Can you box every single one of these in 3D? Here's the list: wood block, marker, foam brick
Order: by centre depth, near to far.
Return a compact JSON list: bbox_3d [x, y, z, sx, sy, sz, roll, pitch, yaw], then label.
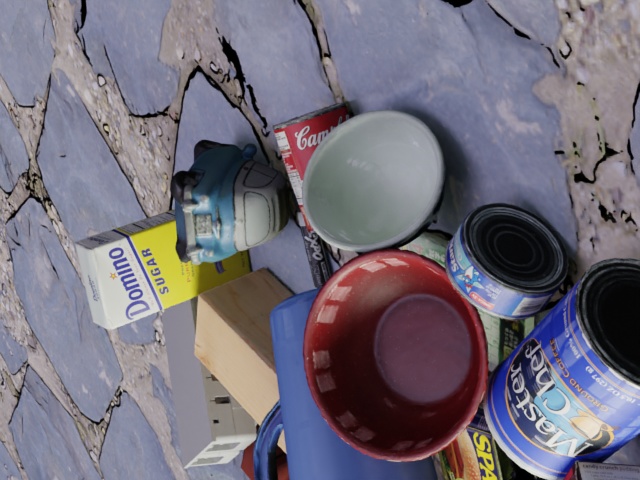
[{"bbox_3d":[-0.007,0.001,1.036,0.020,0.020,0.121,5,113,54],"label":"marker"},{"bbox_3d":[-0.032,0.132,1.086,0.206,0.090,0.091,41,139,35],"label":"wood block"},{"bbox_3d":[-0.052,0.244,1.217,0.053,0.051,0.078,44,141,29],"label":"foam brick"}]

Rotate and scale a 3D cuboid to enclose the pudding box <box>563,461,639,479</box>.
[{"bbox_3d":[0.218,0.198,0.754,0.090,0.113,0.039,106,165,-45],"label":"pudding box"}]

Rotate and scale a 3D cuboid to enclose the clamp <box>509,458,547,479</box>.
[{"bbox_3d":[0.164,0.187,0.834,0.171,0.120,0.039,32,172,-35],"label":"clamp"}]

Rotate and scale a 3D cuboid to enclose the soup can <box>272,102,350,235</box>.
[{"bbox_3d":[0.006,-0.062,0.935,0.069,0.068,0.102,-7,104,56],"label":"soup can"}]

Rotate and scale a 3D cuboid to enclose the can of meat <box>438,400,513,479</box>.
[{"bbox_3d":[0.145,0.179,0.896,0.084,0.057,0.102,7,114,56],"label":"can of meat"}]

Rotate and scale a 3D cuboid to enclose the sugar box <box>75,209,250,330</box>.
[{"bbox_3d":[-0.161,0.020,1.121,0.048,0.175,0.093,16,122,50],"label":"sugar box"}]

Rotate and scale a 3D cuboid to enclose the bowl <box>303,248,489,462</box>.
[{"bbox_3d":[0.067,0.087,0.830,0.162,0.055,0.162,0,89,33],"label":"bowl"}]

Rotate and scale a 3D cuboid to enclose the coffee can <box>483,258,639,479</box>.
[{"bbox_3d":[0.189,0.092,0.738,0.103,0.102,0.140,54,145,19],"label":"coffee can"}]

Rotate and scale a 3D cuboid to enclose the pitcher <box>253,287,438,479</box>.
[{"bbox_3d":[0.019,0.168,0.921,0.145,0.149,0.243,125,135,-68],"label":"pitcher"}]

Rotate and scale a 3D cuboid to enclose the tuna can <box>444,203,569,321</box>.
[{"bbox_3d":[0.137,0.014,0.780,0.086,0.085,0.034,51,142,23],"label":"tuna can"}]
